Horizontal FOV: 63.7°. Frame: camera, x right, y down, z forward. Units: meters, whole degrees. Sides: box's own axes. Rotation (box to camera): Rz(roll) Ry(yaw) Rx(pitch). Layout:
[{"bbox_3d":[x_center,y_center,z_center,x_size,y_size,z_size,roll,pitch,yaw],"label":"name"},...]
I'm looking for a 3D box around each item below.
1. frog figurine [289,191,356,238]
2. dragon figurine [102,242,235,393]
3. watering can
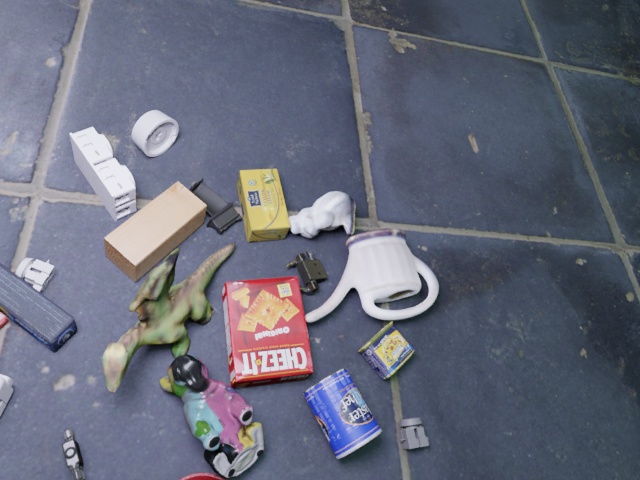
[{"bbox_3d":[0.004,-0.063,1.254,0.159,0.120,0.140,6,26,-5],"label":"frog figurine"},{"bbox_3d":[-0.277,0.105,0.990,0.122,0.237,0.419,27,58,4],"label":"dragon figurine"},{"bbox_3d":[0.115,0.082,1.203,0.348,0.102,0.229,-3,61,-20],"label":"watering can"}]
